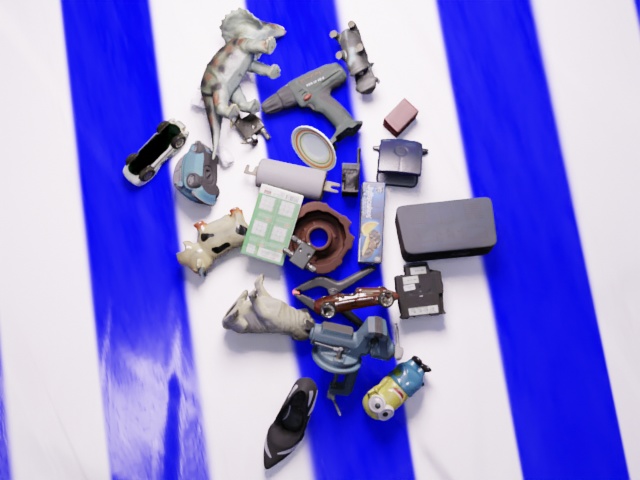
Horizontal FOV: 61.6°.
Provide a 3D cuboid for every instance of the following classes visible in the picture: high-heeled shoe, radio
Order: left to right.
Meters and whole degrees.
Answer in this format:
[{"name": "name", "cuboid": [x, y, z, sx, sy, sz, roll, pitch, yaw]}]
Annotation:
[{"name": "high-heeled shoe", "cuboid": [-0.074, 0.433, 1.249, 0.086, 0.145, 0.248, 24, 84, 6]}, {"name": "radio", "cuboid": [0.303, -0.024, 1.296, 0.230, 0.073, 0.131, -6, 69, 3]}]

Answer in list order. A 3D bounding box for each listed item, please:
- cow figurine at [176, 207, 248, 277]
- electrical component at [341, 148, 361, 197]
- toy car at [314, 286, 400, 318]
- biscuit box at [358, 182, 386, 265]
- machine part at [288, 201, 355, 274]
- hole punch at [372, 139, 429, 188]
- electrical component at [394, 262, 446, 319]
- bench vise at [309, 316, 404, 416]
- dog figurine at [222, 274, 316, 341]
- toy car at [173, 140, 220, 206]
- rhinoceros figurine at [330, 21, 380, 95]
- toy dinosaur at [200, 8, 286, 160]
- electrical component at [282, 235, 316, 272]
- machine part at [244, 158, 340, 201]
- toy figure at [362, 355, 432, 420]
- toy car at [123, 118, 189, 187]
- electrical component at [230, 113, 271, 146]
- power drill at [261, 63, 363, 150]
[{"name": "cow figurine", "cuboid": [-0.263, 0.010, 1.333, 0.195, 0.085, 0.127, -24, 83, -4]}, {"name": "electrical component", "cuboid": [0.077, -0.169, 1.335, 0.048, 0.075, 0.119, 1, 89, 3]}, {"name": "toy car", "cuboid": [0.084, 0.140, 1.262, 0.202, 0.089, 0.053, -11, 93, 0]}, {"name": "biscuit box", "cuboid": [0.127, -0.041, 1.326, 0.059, 0.063, 0.202, 3, 85, 2]}, {"name": "machine part", "cuboid": [-0.003, -0.004, 1.333, 0.179, 0.056, 0.179, 0, 86, 3]}, {"name": "hole punch", "cuboid": [0.197, -0.197, 1.327, 0.142, 0.092, 0.115, 5, 81, 7]}, {"name": "electrical component", "cuboid": [0.241, 0.121, 1.307, 0.115, 0.058, 0.134, -5, 84, 1]}, {"name": "bench vise", "cuboid": [0.074, 0.283, 1.261, 0.224, 0.129, 0.240, 7, 117, -12]}, {"name": "dog figurine", "cuboid": [-0.123, 0.204, 1.306, 0.190, 0.121, 0.172, 43, 122, -11]}, {"name": "toy car", "cuboid": [-0.317, -0.162, 1.344, 0.103, 0.109, 0.161, -9, 75, 19]}, {"name": "rhinoceros figurine", "cuboid": [0.090, -0.453, 1.350, 0.073, 0.112, 0.190, -23, 71, 17]}, {"name": "toy dinosaur", "cuboid": [-0.223, -0.409, 1.332, 0.192, 0.131, 0.404, 30, 82, 27]}, {"name": "electrical component", "cuboid": [-0.041, 0.035, 1.290, 0.094, 0.021, 0.063, 35, 87, -5]}, {"name": "machine part", "cuboid": [-0.071, -0.150, 1.339, 0.243, 0.079, 0.079, 13, 85, 3]}, {"name": "toy figure", "cuboid": [0.181, 0.353, 1.277, 0.180, 0.089, 0.082, -43, 72, -10]}, {"name": "toy car", "cuboid": [-0.420, -0.226, 1.377, 0.073, 0.056, 0.202, 42, 87, 12]}, {"name": "electrical component", "cuboid": [-0.183, -0.286, 1.374, 0.078, 0.045, 0.102, -31, 83, 1]}, {"name": "power drill", "cuboid": [-0.007, -0.324, 1.359, 0.232, 0.086, 0.207, -35, 77, -1]}]
